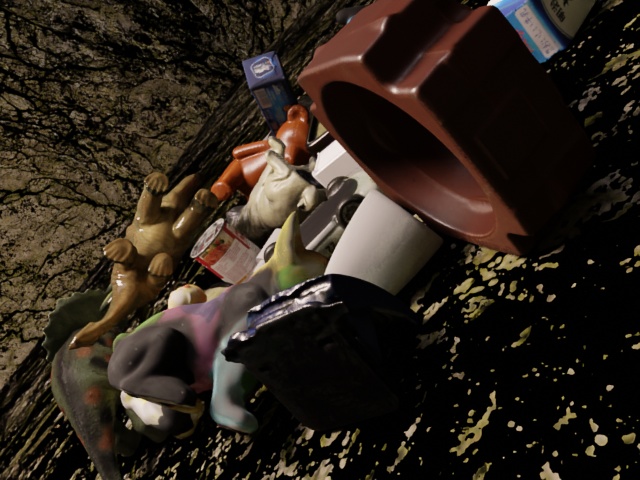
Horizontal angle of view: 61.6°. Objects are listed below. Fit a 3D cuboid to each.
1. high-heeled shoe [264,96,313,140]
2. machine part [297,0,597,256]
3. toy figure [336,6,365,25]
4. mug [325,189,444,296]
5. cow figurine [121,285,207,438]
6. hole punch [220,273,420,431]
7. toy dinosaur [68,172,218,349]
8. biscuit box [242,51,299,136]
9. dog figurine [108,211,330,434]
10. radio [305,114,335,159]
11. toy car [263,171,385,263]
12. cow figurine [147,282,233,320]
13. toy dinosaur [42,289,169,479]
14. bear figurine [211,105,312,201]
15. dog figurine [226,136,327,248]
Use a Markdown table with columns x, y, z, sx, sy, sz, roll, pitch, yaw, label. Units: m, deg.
| x | y | z | sx | sy | sz | roll | pitch | yaw | label |
| --- | --- | --- | --- | --- | --- | --- | --- | --- | --- |
| -0.067 | -0.198 | 1.096 | 0.249 | 0.086 | 0.145 | -37 | -4 | 6 | high-heeled shoe |
| 0.091 | -0.089 | 0.423 | 0.087 | 0.201 | 0.202 | -49 | 21 | -7 | machine part |
| 0.071 | -0.210 | 0.666 | 0.089 | 0.082 | 0.180 | -28 | 65 | 41 | toy figure |
| 0.047 | 0.016 | 0.504 | 0.107 | 0.081 | 0.109 | -52 | 11 | 3 | mug |
| -0.156 | 0.139 | 0.613 | 0.098 | 0.068 | 0.167 | 31 | 107 | 29 | cow figurine |
| 0.007 | 0.078 | 0.435 | 0.142 | 0.115 | 0.092 | -28 | 22 | 41 | hole punch |
| -0.245 | -0.005 | 0.815 | 0.198 | 0.105 | 0.471 | -50 | 13 | 38 | toy dinosaur |
| -0.068 | -0.229 | 0.918 | 0.059 | 0.202 | 0.063 | -18 | 66 | 5 | biscuit box |
| -0.082 | 0.071 | 0.536 | 0.108 | 0.192 | 0.219 | 99 | -170 | -64 | dog figurine |
| 0.056 | -0.213 | 0.845 | 0.131 | 0.073 | 0.230 | -33 | 32 | 30 | radio |
| -0.001 | -0.002 | 0.652 | 0.201 | 0.056 | 0.074 | -46 | 28 | 12 | toy car |
| -0.175 | 0.107 | 0.745 | 0.195 | 0.085 | 0.127 | -22 | 16 | 34 | cow figurine |
| -0.297 | 0.182 | 0.722 | 0.131 | 0.192 | 0.405 | -53 | 21 | -3 | toy dinosaur |
| -0.072 | -0.125 | 0.911 | 0.196 | 0.120 | 0.132 | -25 | 35 | 35 | bear figurine |
| -0.070 | -0.034 | 0.803 | 0.190 | 0.121 | 0.172 | -57 | 15 | 19 | dog figurine |
